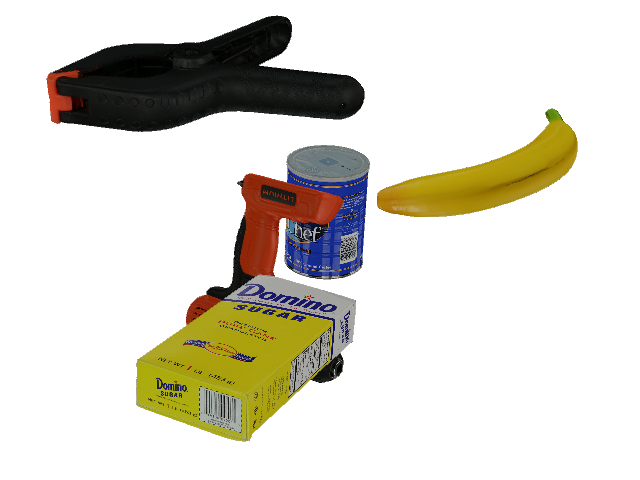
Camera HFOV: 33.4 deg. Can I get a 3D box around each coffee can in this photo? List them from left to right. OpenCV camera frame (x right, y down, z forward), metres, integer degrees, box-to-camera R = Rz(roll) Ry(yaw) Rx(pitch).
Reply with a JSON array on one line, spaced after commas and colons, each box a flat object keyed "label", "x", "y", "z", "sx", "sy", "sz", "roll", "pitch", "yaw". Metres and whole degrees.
[{"label": "coffee can", "x": 0.007, "y": -0.036, "z": 1.344, "sx": 0.103, "sy": 0.140, "sz": 0.103, "roll": 2, "pitch": 27, "yaw": -1}]

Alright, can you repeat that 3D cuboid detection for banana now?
[{"label": "banana", "x": 0.140, "y": -0.053, "z": 0.851, "sx": 0.197, "sy": 0.037, "sz": 0.070, "roll": -24, "pitch": 28, "yaw": -26}]

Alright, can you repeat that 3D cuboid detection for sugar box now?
[{"label": "sugar box", "x": -0.051, "y": 0.082, "z": 0.806, "sx": 0.093, "sy": 0.048, "sz": 0.176, "roll": 15, "pitch": 28, "yaw": 22}]

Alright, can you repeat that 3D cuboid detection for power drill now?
[{"label": "power drill", "x": -0.039, "y": 0.036, "z": 1.078, "sx": 0.185, "sy": 0.188, "sz": 0.057, "roll": 17, "pitch": 2, "yaw": 28}]

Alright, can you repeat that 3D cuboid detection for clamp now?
[{"label": "clamp", "x": -0.071, "y": -0.098, "z": 0.617, "sx": 0.171, "sy": 0.039, "sz": 0.120, "roll": -4, "pitch": 26, "yaw": -15}]
